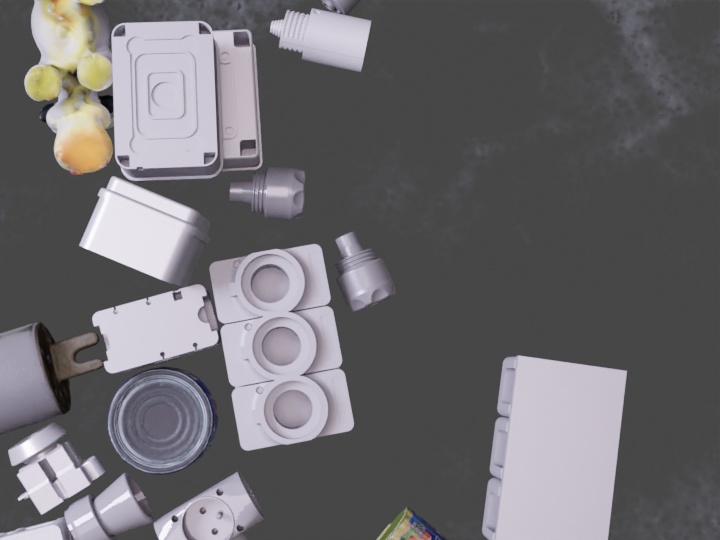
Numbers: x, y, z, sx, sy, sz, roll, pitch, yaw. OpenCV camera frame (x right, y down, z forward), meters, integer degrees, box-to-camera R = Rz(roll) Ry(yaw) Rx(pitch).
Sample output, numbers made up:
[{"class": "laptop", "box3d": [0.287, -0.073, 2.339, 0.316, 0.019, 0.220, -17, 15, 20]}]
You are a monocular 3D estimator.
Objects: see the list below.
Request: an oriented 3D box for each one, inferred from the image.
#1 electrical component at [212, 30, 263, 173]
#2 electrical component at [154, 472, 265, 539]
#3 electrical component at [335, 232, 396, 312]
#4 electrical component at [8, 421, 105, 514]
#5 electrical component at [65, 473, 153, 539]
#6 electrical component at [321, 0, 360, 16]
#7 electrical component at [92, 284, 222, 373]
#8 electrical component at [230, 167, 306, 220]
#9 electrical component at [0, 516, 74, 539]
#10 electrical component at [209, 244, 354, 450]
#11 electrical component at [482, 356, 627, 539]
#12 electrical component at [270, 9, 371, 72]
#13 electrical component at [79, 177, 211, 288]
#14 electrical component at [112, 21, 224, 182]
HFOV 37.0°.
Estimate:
[{"class": "electrical component", "box3d": [-0.137, -0.136, 0.879, 0.109, 0.056, 0.108, -4, 85, -4]}, {"class": "electrical component", "box3d": [-0.111, 0.214, 0.854, 0.077, 0.044, 0.079, -30, 87, -6]}, {"class": "electrical component", "box3d": [0.000, 0.000, 0.882, 0.043, 0.043, 0.062, -23, 85, -5]}, {"class": "electrical component", "box3d": [-0.245, 0.154, 0.851, 0.066, 0.048, 0.055, -32, 95, -6]}, {"class": "electrical component", "box3d": [-0.199, 0.193, 0.850, 0.055, 0.045, 0.045, -30, 87, -5]}, {"class": "electrical component", "box3d": [-0.006, -0.246, 0.906, 0.044, 0.044, 0.065, 40, 88, 1]}, {"class": "electrical component", "box3d": [-0.160, 0.048, 0.861, 0.089, 0.055, 0.050, -16, 86, -5]}, {"class": "electrical component", "box3d": [-0.075, -0.063, 0.883, 0.062, 0.043, 0.043, 3, 85, -2]}, {"class": "electrical component", "box3d": [-0.292, 0.255, 0.830, 0.150, 0.061, 0.089, -14, 86, -5]}, {"class": "electrical component", "box3d": [-0.063, 0.062, 0.863, 0.089, 0.061, 0.150, -10, 85, -5]}, {"class": "electrical component", "box3d": [0.155, 0.149, 0.868, 0.089, 0.061, 0.150, 8, 84, -3]}, {"class": "electrical component", "box3d": [-0.034, -0.195, 0.898, 0.081, 0.043, 0.043, 11, 84, -2]}, {"class": "electrical component", "box3d": [-0.164, -0.028, 0.839, 0.078, 0.113, 0.057, 23, 87, -1]}, {"class": "electrical component", "box3d": [-0.146, -0.127, 0.819, 0.078, 0.057, 0.113, -3, 85, -4]}]
